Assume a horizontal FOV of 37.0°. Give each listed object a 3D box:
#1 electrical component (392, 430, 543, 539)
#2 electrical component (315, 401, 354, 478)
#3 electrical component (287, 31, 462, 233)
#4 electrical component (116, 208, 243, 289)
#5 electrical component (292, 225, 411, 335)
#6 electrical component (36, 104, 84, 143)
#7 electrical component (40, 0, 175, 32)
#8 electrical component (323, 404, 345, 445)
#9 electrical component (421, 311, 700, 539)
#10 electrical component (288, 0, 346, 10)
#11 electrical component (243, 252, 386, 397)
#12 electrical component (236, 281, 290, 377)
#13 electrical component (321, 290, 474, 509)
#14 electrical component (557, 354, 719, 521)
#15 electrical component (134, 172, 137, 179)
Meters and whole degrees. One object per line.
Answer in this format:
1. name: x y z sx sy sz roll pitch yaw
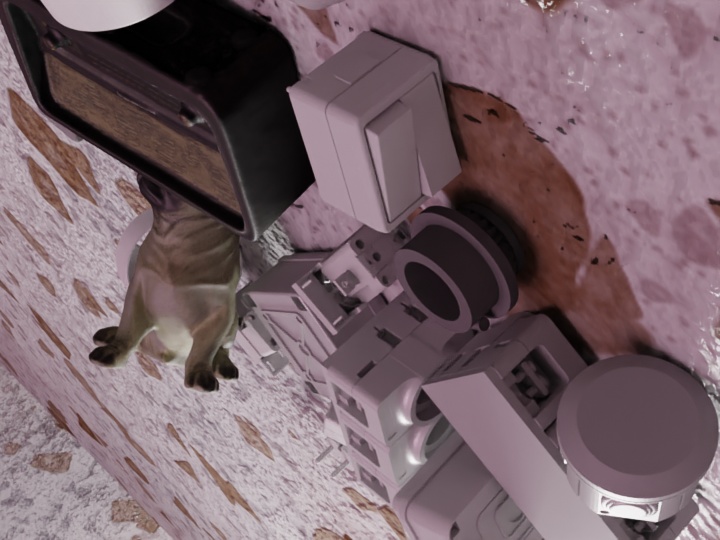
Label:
1. electrical component: 0.085 0.151 0.721 0.057 0.113 0.078 14 139 50
2. electrical component: -0.004 0.145 0.921 0.066 0.077 0.047 39 155 23
3. electrical component: 0.013 -0.067 0.576 0.061 0.062 0.096 31 151 37
4. electrical component: -0.162 -0.007 0.950 0.064 0.099 0.099 31 152 50
5. electrical component: 0.000 0.000 0.697 0.042 0.081 0.064 50 136 -3
6. electrical component: -0.231 -0.153 0.886 0.061 0.062 0.096 39 155 24
7. electrical component: -0.144 -0.185 0.624 0.108 0.108 0.060 33 158 34
8. electrical component: 0.010 0.114 0.863 0.066 0.047 0.076 26 153 9
9. electrical component: 0.121 0.103 0.647 0.150 0.062 0.089 51 157 -4
10. electrical component: -0.024 -0.150 0.550 0.035 0.035 0.061 56 159 -16
11. electrical component: -0.023 0.043 0.822 0.108 0.056 0.109 56 156 -17
12. electrical component: -0.085 0.051 0.967 0.081 0.042 0.064 51 156 -5
13. electrical component: 0.038 0.098 0.752 0.062 0.089 0.150 33 153 34
14. electrical component: 0.144 0.089 0.562 0.080 0.080 0.051 36 159 29
15. electrical component: -0.170 -0.102 0.873 0.077 0.047 0.065 36 154 30
